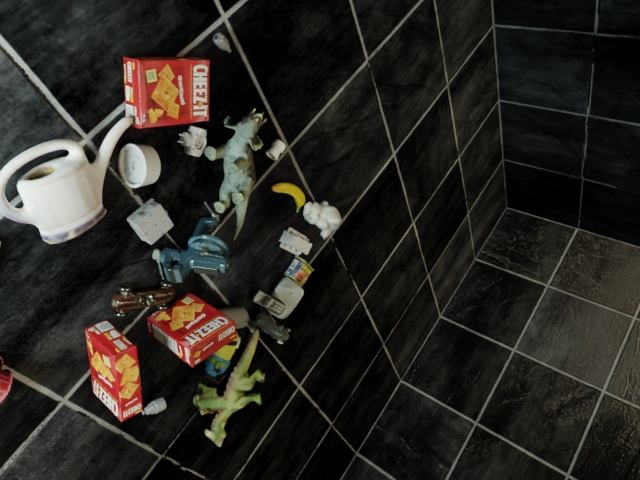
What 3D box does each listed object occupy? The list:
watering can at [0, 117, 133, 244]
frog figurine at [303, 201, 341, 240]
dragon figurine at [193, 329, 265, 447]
[{"bbox_3d":[-0.548,-0.133,1.169,0.353,0.105,0.219,-38,137,-37],"label":"watering can"},{"bbox_3d":[0.006,-0.097,1.928,0.141,0.122,0.156,-82,150,-43],"label":"frog figurine"},{"bbox_3d":[-0.330,0.527,1.824,0.243,0.122,0.407,-4,101,-43],"label":"dragon figurine"}]
